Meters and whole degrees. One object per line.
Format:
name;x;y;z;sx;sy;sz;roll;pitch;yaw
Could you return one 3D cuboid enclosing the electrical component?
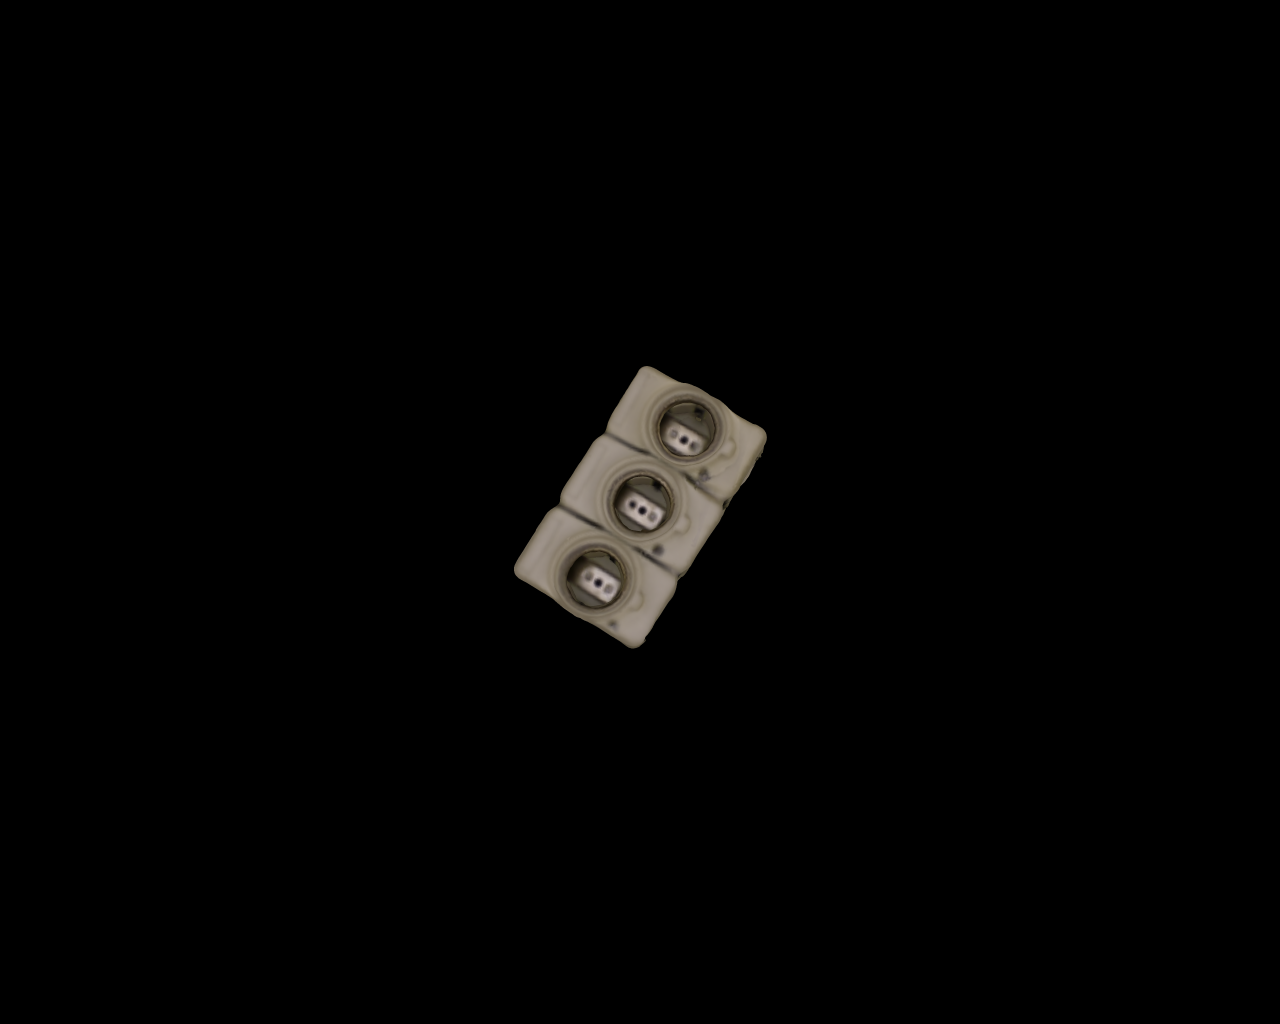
electrical component;0.001;-0.003;0.650;0.089;0.150;0.061;31;-7;5
